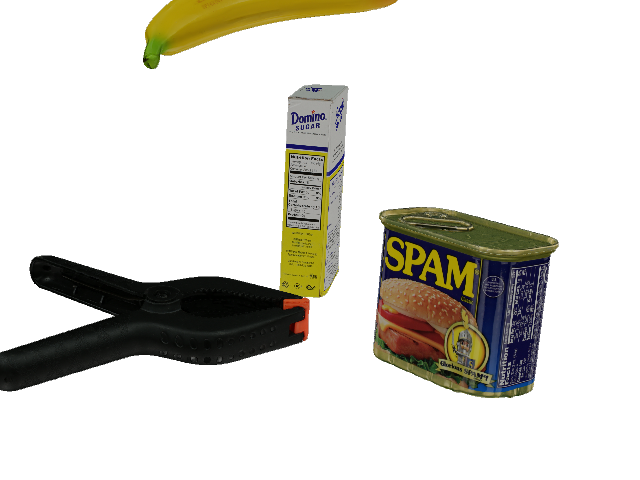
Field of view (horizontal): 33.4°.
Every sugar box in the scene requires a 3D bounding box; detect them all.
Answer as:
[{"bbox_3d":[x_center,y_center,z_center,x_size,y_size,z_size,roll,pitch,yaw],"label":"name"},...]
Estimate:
[{"bbox_3d":[-0.006,-0.046,0.946,0.048,0.176,0.093,3,15,9],"label":"sugar box"}]

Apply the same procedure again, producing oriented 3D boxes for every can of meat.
[{"bbox_3d":[0.076,0.033,0.591,0.057,0.084,0.102,-7,17,-39],"label":"can of meat"}]

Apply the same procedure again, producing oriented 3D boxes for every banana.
[{"bbox_3d":[-0.043,-0.160,0.746,0.197,0.070,0.037,-21,-36,-20],"label":"banana"}]

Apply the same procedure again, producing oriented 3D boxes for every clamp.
[{"bbox_3d":[-0.115,0.049,0.735,0.209,0.036,0.164,-2,25,-11],"label":"clamp"}]
